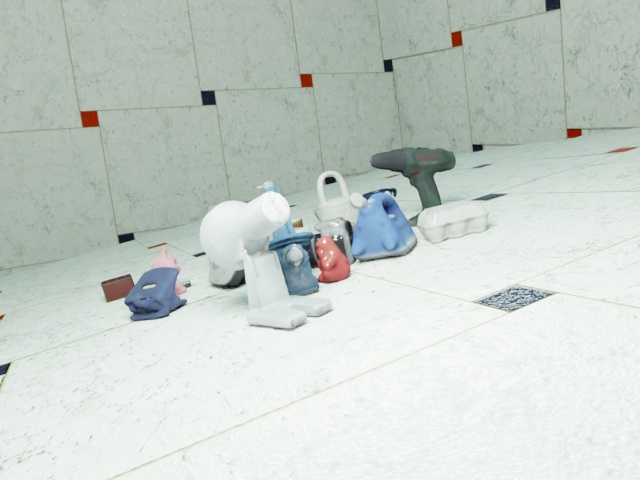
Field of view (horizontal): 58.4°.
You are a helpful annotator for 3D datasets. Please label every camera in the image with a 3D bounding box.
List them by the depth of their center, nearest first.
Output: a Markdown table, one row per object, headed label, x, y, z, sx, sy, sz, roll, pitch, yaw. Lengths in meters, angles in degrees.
| label | x | y | z | sx | sy | sz | roll | pitch | yaw |
| --- | --- | --- | --- | --- | --- | --- | --- | --- | --- |
| camera | 0.012 | 0.005 | 1.298 | 0.136 | 0.101 | 0.143 | -11 | 10 | 13 |

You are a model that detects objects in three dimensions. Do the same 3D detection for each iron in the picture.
| label | x | y | z | sx | sy | sz | roll | pitch | yaw |
| --- | --- | --- | --- | --- | --- | --- | --- | --- | --- |
| iron | 0.145 | -0.045 | 1.274 | 0.118 | 0.141 | 0.259 | -9 | 10 | 24 |

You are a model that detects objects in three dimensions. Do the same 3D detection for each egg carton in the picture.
| label | x | y | z | sx | sy | sz | roll | pitch | yaw |
| --- | --- | --- | --- | --- | --- | --- | --- | --- | --- |
| egg carton | 0.294 | -0.043 | 1.275 | 0.150 | 0.069 | 0.107 | -14 | 9 | -3 |

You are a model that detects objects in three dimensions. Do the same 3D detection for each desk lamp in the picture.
| label | x | y | z | sx | sy | sz | roll | pitch | yaw |
| --- | --- | --- | --- | --- | --- | --- | --- | --- | --- |
| desk lamp | -0.096 | 0.028 | 0.966 | 0.118 | 0.214 | 0.202 | -22 | 13 | -40 |

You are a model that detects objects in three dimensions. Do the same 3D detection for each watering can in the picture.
| label | x | y | z | sx | sy | sz | roll | pitch | yaw |
| --- | --- | --- | --- | --- | --- | --- | --- | --- | --- |
| watering can | 0.050 | -0.086 | 1.490 | 0.172 | 0.194 | 0.101 | -8 | 11 | 32 |

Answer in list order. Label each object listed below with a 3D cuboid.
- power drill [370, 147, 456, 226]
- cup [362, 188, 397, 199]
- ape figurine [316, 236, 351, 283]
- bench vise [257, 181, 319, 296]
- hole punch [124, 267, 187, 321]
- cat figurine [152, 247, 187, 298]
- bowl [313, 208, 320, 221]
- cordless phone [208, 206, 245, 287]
| label | x | y | z | sx | sy | sz | roll | pitch | yaw |
| --- | --- | --- | --- | --- | --- | --- | --- | --- | --- |
| power drill | 0.257 | -0.147 | 1.511 | 0.230 | 0.208 | 0.075 | -16 | 10 | -14 |
| cup | 0.185 | -0.101 | 1.691 | 0.118 | 0.095 | 0.091 | -19 | 11 | -29 |
| ape figurine | 0.017 | 0.037 | 1.129 | 0.076 | 0.092 | 0.078 | -11 | 10 | 14 |
| bench vise | -0.058 | -0.009 | 1.112 | 0.122 | 0.220 | 0.206 | -19 | 11 | -27 |
| hole punch | -0.349 | 0.112 | 1.208 | 0.108 | 0.091 | 0.101 | -9 | 11 | 26 |
| cat figurine | -0.364 | 0.079 | 1.346 | 0.067 | 0.118 | 0.128 | -14 | 9 | 0 |
| bowl | 0.066 | -0.078 | 1.788 | 0.167 | 0.075 | 0.167 | -13 | 9 | 3 |
| cordless phone | -0.219 | 0.013 | 1.320 | 0.094 | 0.185 | 0.147 | -20 | 11 | -31 |
